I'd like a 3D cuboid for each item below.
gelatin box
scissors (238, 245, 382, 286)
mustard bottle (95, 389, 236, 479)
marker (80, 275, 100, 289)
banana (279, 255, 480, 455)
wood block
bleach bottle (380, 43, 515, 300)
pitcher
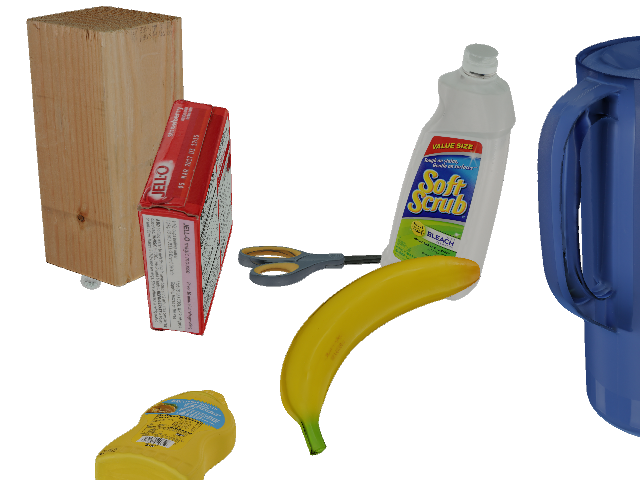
[{"bbox_3d":[-0.064,-0.010,0.511,0.030,0.073,0.089,7,-42,3],"label":"gelatin box"},{"bbox_3d":[0.007,0.030,1.170,0.202,0.016,0.096,4,23,5],"label":"scissors"},{"bbox_3d":[-0.136,0.194,1.045,0.096,0.058,0.191,7,17,15],"label":"mustard bottle"},{"bbox_3d":[-0.217,0.001,1.052,0.020,0.020,0.121,0,40,0],"label":"marker"},{"bbox_3d":[0.032,0.062,0.750,0.197,0.069,0.037,-44,-5,-28],"label":"banana"},{"bbox_3d":[-0.173,-0.080,0.878,0.091,0.206,0.090,15,25,31],"label":"wood block"},{"bbox_3d":[0.123,-0.068,1.008,0.103,0.251,0.068,26,40,25],"label":"bleach bottle"},{"bbox_3d":[0.213,0.001,0.656,0.149,0.243,0.144,3,22,16],"label":"pitcher"}]
